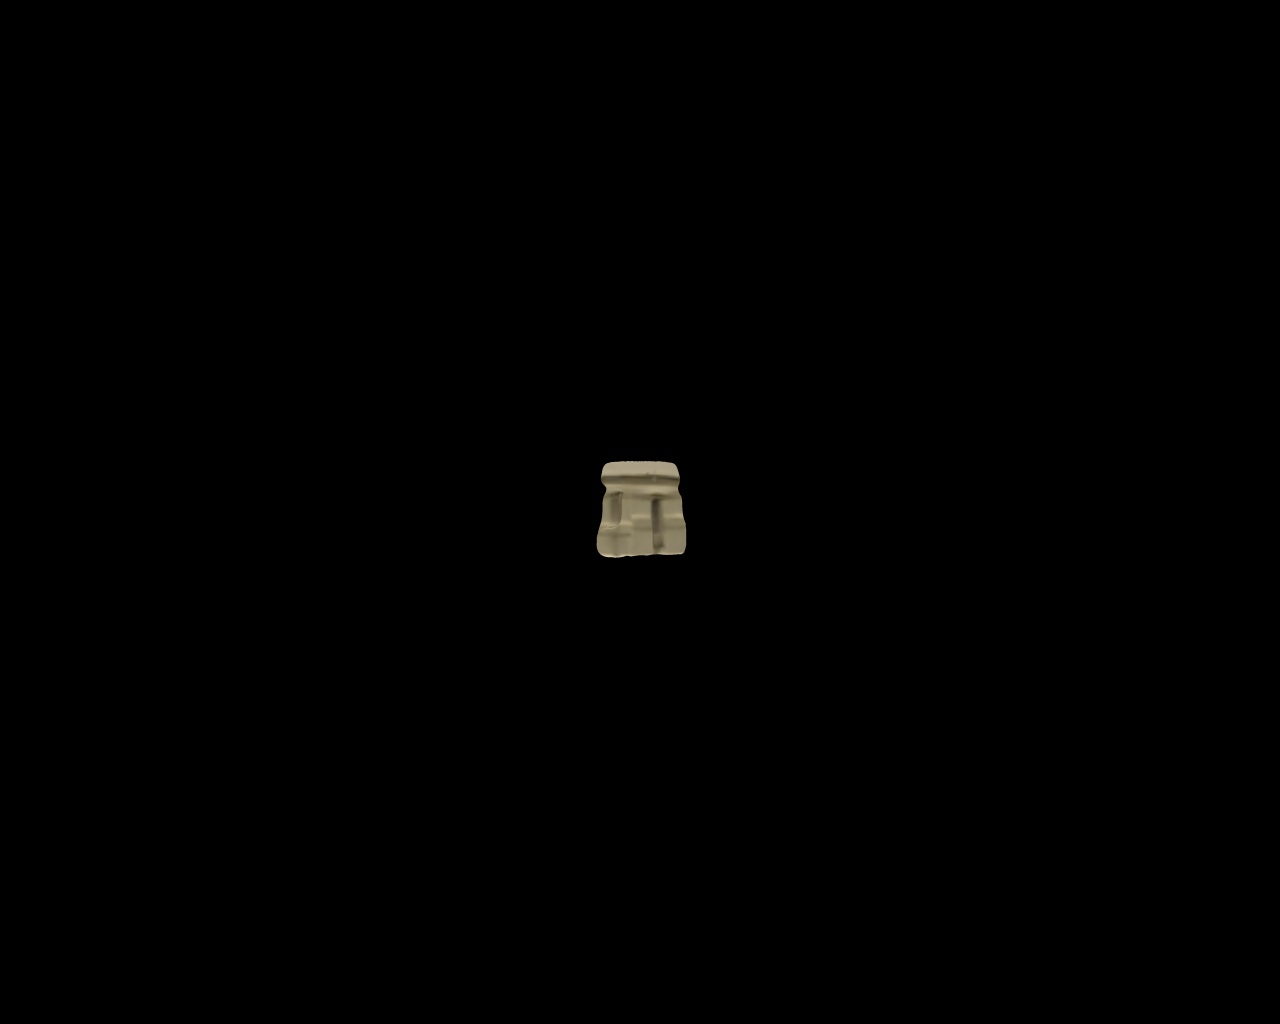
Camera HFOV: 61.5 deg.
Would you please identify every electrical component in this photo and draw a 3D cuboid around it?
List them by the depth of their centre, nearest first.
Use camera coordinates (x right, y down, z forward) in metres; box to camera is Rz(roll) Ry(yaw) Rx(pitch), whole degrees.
[{"bbox_3d":[0.001,-0.003,0.650,0.066,0.055,0.048,0,0,-37],"label":"electrical component"}]
